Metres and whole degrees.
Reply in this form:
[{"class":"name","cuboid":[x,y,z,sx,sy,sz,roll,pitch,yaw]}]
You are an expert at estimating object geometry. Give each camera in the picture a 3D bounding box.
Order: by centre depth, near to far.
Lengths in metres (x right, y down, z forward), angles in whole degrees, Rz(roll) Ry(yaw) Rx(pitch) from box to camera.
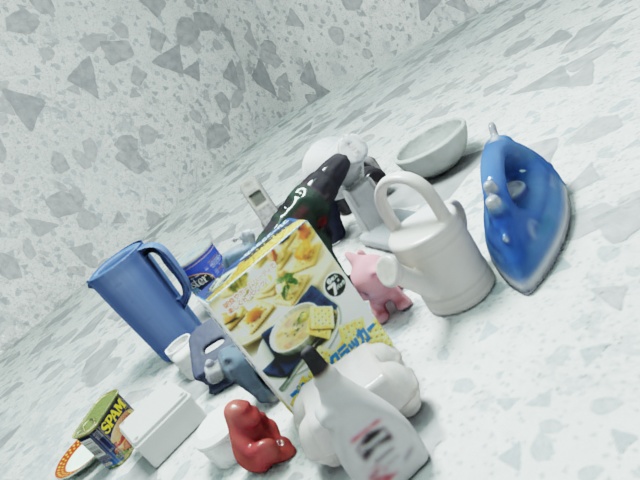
[{"class":"camera","cuboid":[0.086,-0.132,1.299,0.143,0.101,0.136,-37,19,-6]}]

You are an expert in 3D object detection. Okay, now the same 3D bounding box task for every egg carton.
[{"class":"egg carton","cuboid":[0.039,0.184,0.648,0.150,0.069,0.107,-35,18,-1]}]

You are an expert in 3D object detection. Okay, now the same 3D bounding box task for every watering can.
[{"class":"watering can","cuboid":[0.137,0.000,0.738,0.100,0.194,0.173,-24,22,30]}]

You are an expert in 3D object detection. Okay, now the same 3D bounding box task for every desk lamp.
[{"class":"desk lamp","cuboid":[0.073,-0.101,1.064,0.118,0.214,0.202,-40,19,-14]}]

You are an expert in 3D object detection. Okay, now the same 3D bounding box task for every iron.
[{"class":"iron","cuboid":[0.252,-0.057,0.763,0.118,0.142,0.258,-23,22,31]}]

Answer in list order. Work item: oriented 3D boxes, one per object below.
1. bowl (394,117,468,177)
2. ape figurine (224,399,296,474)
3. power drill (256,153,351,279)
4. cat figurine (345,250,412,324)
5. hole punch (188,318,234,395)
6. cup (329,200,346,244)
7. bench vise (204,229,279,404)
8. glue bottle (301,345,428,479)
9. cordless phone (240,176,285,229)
[{"class":"bowl","cuboid":[0.241,-0.180,1.193,0.167,0.075,0.167,-31,19,12]},{"class":"ape figurine","cuboid":[-0.083,0.233,0.700,0.076,0.092,0.078,-29,19,17]},{"class":"power drill","cuboid":[0.009,0.003,0.927,0.230,0.209,0.075,-42,20,-19]},{"class":"cat figurine","cuboid":[0.077,0.053,0.830,0.067,0.118,0.127,-32,19,8]},{"class":"hole punch","cuboid":[-0.163,0.185,0.959,0.108,0.091,0.101,-32,19,8]},{"class":"cup","cuboid":[0.019,-0.046,1.212,0.118,0.095,0.091,-46,21,-30]},{"class":"bench vise","cuboid":[-0.084,0.109,0.808,0.208,0.220,0.121,-46,22,-30]},{"class":"glue bottle","cuboid":[0.032,0.166,0.541,0.078,0.173,0.037,-39,19,-11]},{"class":"cordless phone","cuboid":[-0.093,-0.088,1.366,0.147,0.185,0.094,-34,19,3]}]
